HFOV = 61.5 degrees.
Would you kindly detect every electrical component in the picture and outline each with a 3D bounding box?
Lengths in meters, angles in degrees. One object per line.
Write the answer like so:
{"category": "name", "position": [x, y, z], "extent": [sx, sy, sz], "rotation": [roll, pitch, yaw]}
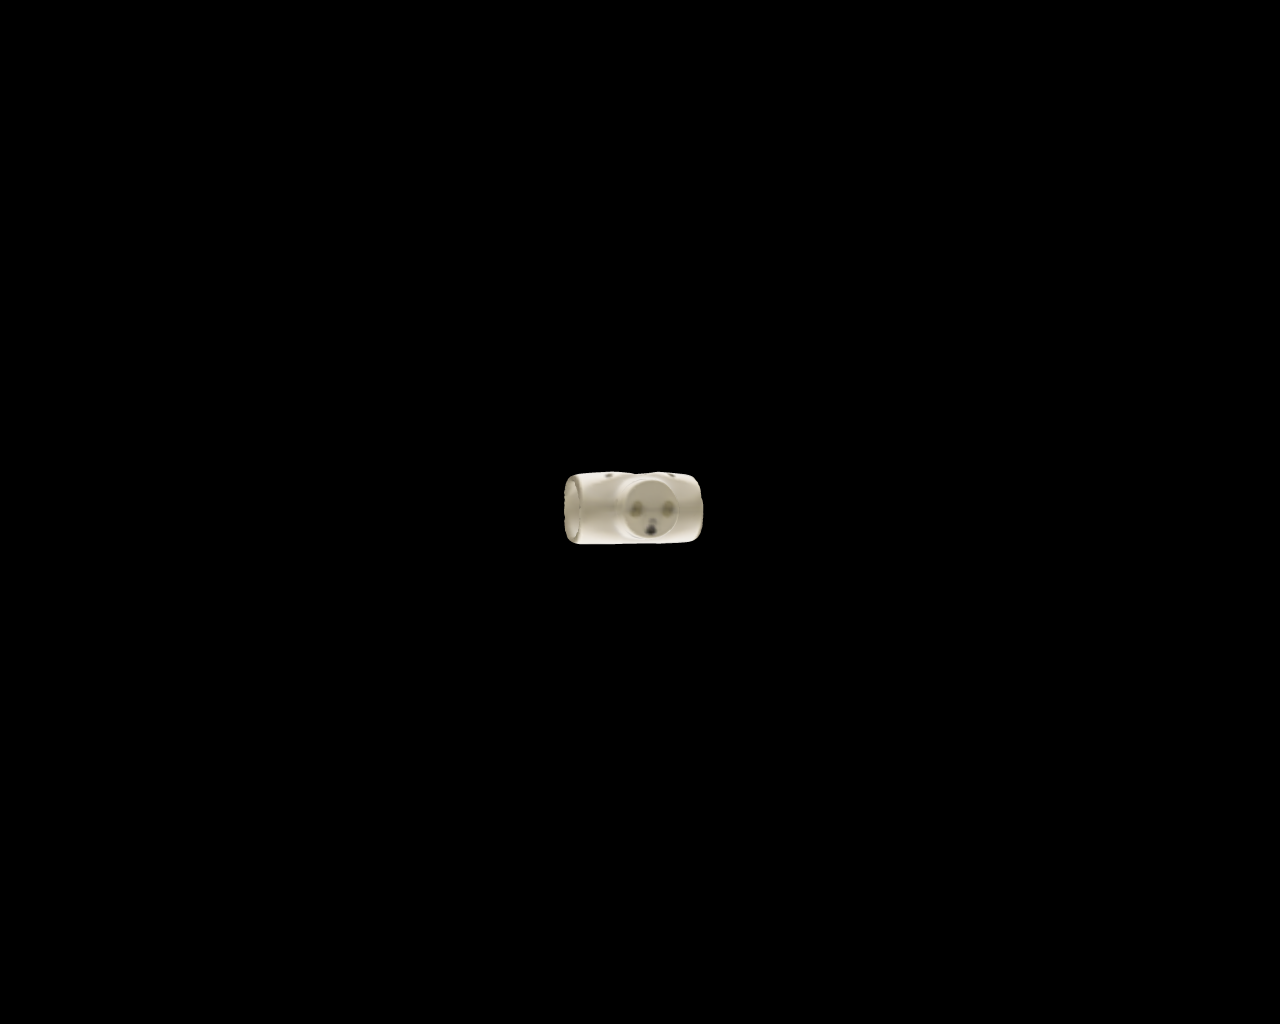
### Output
{"category": "electrical component", "position": [0.001, -0.003, 0.650], "extent": [0.077, 0.043, 0.079], "rotation": [0, 0, -17]}
